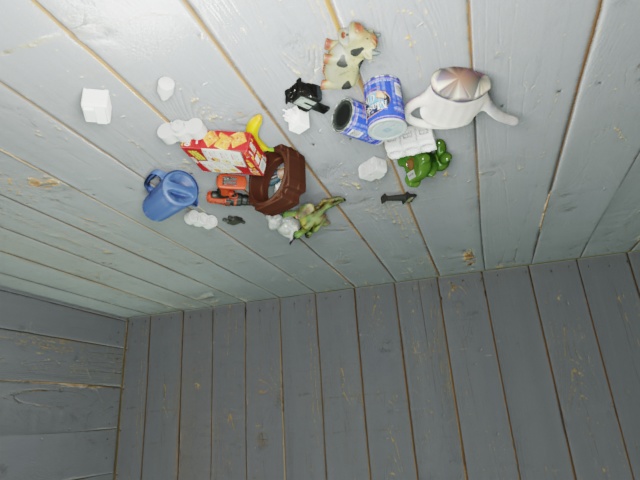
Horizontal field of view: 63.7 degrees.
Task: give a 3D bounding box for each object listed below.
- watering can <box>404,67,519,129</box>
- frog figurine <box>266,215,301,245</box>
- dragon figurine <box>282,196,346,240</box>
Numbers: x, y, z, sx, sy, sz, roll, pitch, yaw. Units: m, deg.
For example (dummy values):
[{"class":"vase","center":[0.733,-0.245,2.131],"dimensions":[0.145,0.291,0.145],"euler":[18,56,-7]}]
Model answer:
[{"class":"watering can","center":[0.401,-0.372,1.399],"dimensions":[0.348,0.106,0.220],"euler":[-2,160,-3]},{"class":"frog figurine","center":[-0.154,-0.072,2.196],"dimensions":[0.159,0.124,0.136],"euler":[37,161,-4]},{"class":"dragon figurine","center":[0.006,-0.105,2.093],"dimensions":[0.240,0.123,0.412],"euler":[-27,171,32]}]
